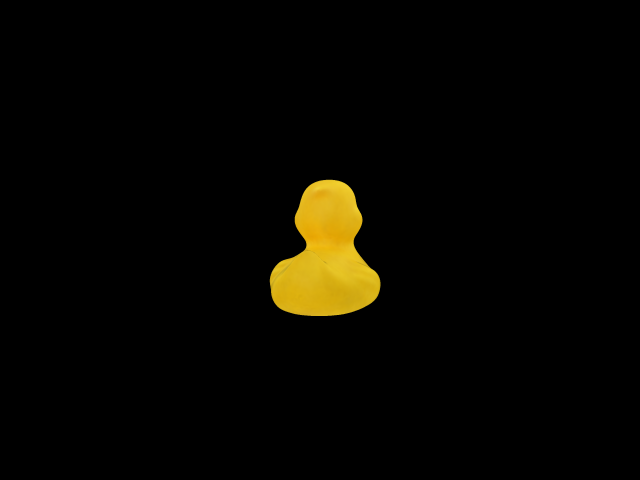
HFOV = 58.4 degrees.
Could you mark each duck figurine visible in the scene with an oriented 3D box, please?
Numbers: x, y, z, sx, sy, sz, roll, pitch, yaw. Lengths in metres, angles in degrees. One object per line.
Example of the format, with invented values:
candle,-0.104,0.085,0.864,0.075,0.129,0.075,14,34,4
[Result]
duck figurine,0.004,0.001,0.400,0.077,0.086,0.105,3,10,16
